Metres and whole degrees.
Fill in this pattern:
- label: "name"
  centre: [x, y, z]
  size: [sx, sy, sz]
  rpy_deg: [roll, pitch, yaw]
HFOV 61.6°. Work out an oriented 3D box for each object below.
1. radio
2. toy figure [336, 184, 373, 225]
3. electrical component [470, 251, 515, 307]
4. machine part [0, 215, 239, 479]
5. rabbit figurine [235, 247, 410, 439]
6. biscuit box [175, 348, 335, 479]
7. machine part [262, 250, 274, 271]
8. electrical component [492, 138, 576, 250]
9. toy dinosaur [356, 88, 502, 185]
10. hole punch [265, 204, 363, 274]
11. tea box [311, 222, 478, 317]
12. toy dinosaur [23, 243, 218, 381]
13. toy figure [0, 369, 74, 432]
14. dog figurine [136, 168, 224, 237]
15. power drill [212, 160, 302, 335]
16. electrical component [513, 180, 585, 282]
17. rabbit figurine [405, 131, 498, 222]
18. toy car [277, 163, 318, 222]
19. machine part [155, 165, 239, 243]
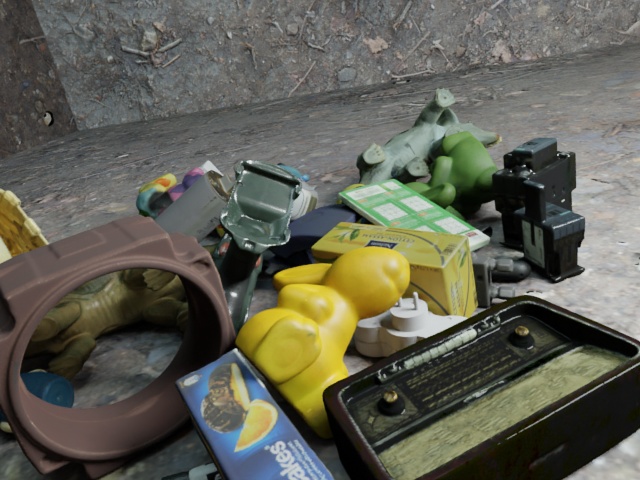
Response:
- label: "radio"
  centre: [0.125, 0.128, 0.418]
  size: [0.230, 0.073, 0.131]
  rpy_deg: [-19, 24, -19]
- label: "toy figure"
  centre: [0.088, -0.030, 0.794]
  size: [0.082, 0.089, 0.180]
  rpy_deg: [-11, 19, -19]
- label: "electrical component"
  centre: [0.172, 0.043, 0.610]
  size: [0.094, 0.063, 0.021]
  rpy_deg: [1, 27, 32]
- label: "machine part"
  centre: [-0.183, 0.094, 0.486]
  size: [0.201, 0.201, 0.087]
  rpy_deg: [-24, 29, -29]
- label: "rabbit figurine"
  centre: [0.012, 0.075, 0.514]
  size: [0.173, 0.121, 0.162]
  rpy_deg: [-45, 16, -9]
- label: "biscuit box"
  centre: [-0.040, 0.165, 0.391]
  size: [0.059, 0.062, 0.203]
  rpy_deg: [-25, 34, -23]
- label: "machine part"
  centre: [-0.044, 0.011, 0.831]
  size: [0.084, 0.039, 0.139]
  rpy_deg: [-3, 25, 29]
- label: "electrical component"
  centre: [0.290, -0.067, 0.724]
  size: [0.115, 0.134, 0.058]
  rpy_deg: [-28, 27, -31]
- label: "toy dinosaur"
  centre: [0.157, -0.148, 1.009]
  size: [0.405, 0.131, 0.192]
  rpy_deg: [-31, -11, -16]
- label: "hole punch"
  centre: [-0.002, -0.002, 0.734]
  size: [0.116, 0.092, 0.142]
  rpy_deg: [19, 37, 22]
- label: "tea box"
  centre: [0.083, 0.041, 0.610]
  size: [0.170, 0.098, 0.068]
  rpy_deg: [5, 34, 38]
- label: "toy dinosaur"
  centre: [-0.239, 0.062, 0.726]
  size: [0.471, 0.105, 0.199]
  rpy_deg: [-19, 20, -30]
- label: "toy figure"
  centre: [-0.335, 0.172, 0.566]
  size: [0.155, 0.057, 0.064]
  rpy_deg: [-9, 16, 19]
- label: "dog figurine"
  centre: [-0.233, -0.057, 1.001]
  size: [0.191, 0.108, 0.219]
  rpy_deg: [-20, 26, -22]
- label: "power drill"
  centre: [-0.090, -0.001, 0.640]
  size: [0.086, 0.207, 0.232]
  rpy_deg: [22, 52, -14]
- label: "electrical component"
  centre: [0.269, -0.017, 0.637]
  size: [0.048, 0.119, 0.075]
  rpy_deg: [-18, 21, -13]
- label: "rabbit figurine"
  centre: [0.196, -0.068, 0.846]
  size: [0.170, 0.121, 0.159]
  rpy_deg: [-26, 27, 12]
- label: "toy car"
  centre: [-0.056, -0.072, 0.906]
  size: [0.103, 0.109, 0.161]
  rpy_deg: [20, 3, 12]
- label: "machine part"
  centre: [-0.212, -0.032, 0.870]
  size: [0.243, 0.079, 0.079]
  rpy_deg: [-37, 16, 17]
